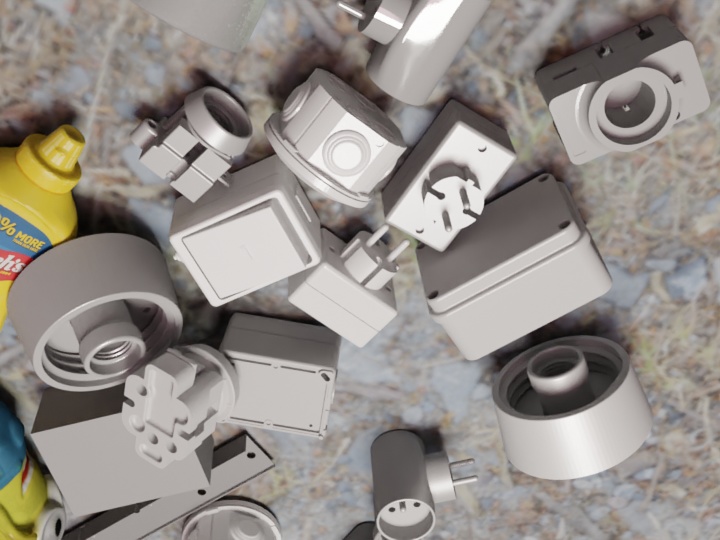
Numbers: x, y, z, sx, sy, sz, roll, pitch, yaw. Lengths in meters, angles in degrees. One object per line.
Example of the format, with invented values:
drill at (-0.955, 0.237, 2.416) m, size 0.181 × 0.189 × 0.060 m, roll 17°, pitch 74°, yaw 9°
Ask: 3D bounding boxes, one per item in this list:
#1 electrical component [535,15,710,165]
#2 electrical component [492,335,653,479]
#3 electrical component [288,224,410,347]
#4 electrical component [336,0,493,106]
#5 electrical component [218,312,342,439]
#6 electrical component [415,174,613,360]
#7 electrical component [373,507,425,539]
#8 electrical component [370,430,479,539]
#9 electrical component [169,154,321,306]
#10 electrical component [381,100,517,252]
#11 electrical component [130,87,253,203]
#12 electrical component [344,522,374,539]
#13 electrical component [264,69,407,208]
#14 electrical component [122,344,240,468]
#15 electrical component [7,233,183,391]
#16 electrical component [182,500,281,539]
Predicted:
electrical component at (0.161, -0.109, 0.662) m, size 0.089 × 0.055 × 0.050 m, roll -23°, pitch 120°, yaw 11°
electrical component at (0.145, 0.089, 0.757) m, size 0.108 × 0.108 × 0.060 m, roll -19°, pitch 115°, yaw 8°
electrical component at (0.000, 0.000, 0.724) m, size 0.066 × 0.047 × 0.077 m, roll 35°, pitch 115°, yaw -24°
electrical component at (0.025, -0.148, 0.634) m, size 0.079 × 0.044 × 0.077 m, roll 23°, pitch 121°, yaw -19°
electrical component at (-0.064, 0.071, 0.762) m, size 0.096 × 0.061 × 0.061 m, roll 9°, pitch 120°, yaw 0°
electrical component at (0.099, -0.003, 0.711) m, size 0.113 × 0.078 × 0.057 m, roll -29°, pitch 122°, yaw 14°
electrical component at (0.029, 0.199, 0.851) m, size 0.040 × 0.046 × 0.040 m, roll -2°, pitch 122°, yaw -3°
electrical component at (0.049, 0.158, 0.808) m, size 0.079 × 0.077 × 0.044 m, roll -13°, pitch 121°, yaw 5°
electrical component at (-0.079, -0.021, 0.698) m, size 0.096 × 0.061 × 0.061 m, roll -23°, pitch 120°, yaw 10°
electrical component at (0.057, -0.051, 0.680) m, size 0.047 × 0.075 × 0.083 m, roll 28°, pitch 116°, yaw -19°
electrical component at (-0.100, -0.081, 0.670) m, size 0.066 × 0.048 × 0.055 m, roll 39°, pitch 120°, yaw -24°
electrical component at (0.029, 0.258, 0.880) m, size 0.095 × 0.059 × 0.053 m, roll 30°, pitch 116°, yaw -20°
electrical component at (-0.014, -0.080, 0.656) m, size 0.080 × 0.080 × 0.051 m, roll 33°, pitch 109°, yaw -21°
electrical component at (-0.117, 0.084, 0.709) m, size 0.058 × 0.057 × 0.078 m, roll 27°, pitch 124°, yaw 19°
electrical component at (-0.168, 0.035, 0.702) m, size 0.108 × 0.060 × 0.108 m, roll -21°, pitch 146°, yaw -15°
electrical component at (-0.103, 0.227, 0.857) m, size 0.080 × 0.051 × 0.080 m, roll -2°, pitch 122°, yaw -3°
